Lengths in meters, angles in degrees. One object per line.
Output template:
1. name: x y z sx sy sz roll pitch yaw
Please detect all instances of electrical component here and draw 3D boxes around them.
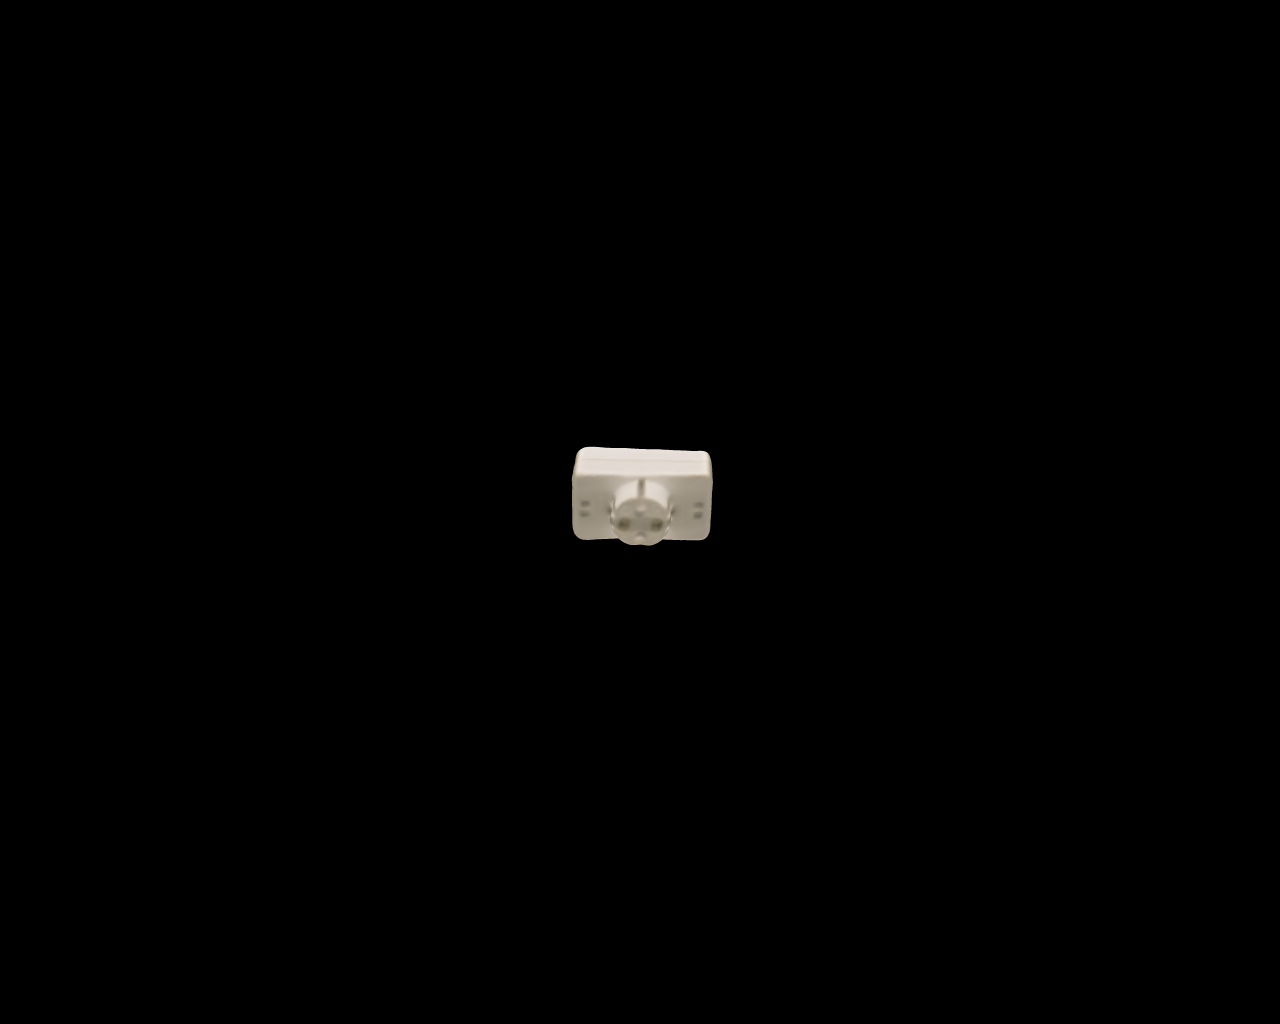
1. electrical component: 0.001 -0.003 0.650 0.083 0.047 0.076 1 28 2
